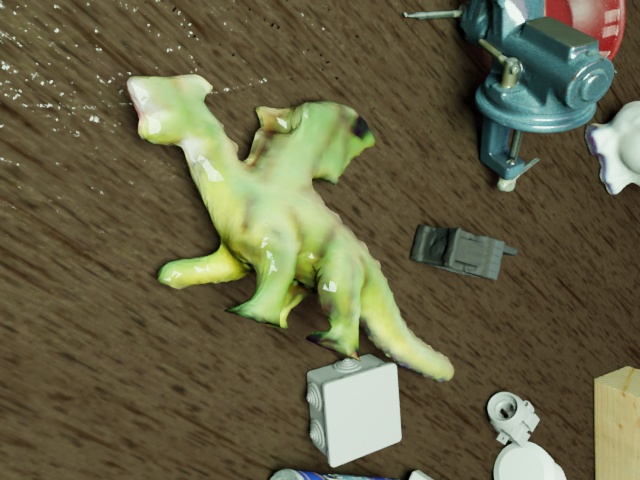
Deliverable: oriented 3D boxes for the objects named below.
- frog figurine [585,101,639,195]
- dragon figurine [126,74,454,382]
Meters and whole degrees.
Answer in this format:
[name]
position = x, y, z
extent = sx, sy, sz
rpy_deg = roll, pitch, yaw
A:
[frog figurine]
position = 0.468, -0.124, 0.698
extent = 0.123, 0.160, 0.136
rpy_deg = -17, 102, -27
[dragon figurine]
position = 0.002, -0.025, 0.497
extent = 0.407, 0.122, 0.245
rpy_deg = 24, 75, -28
